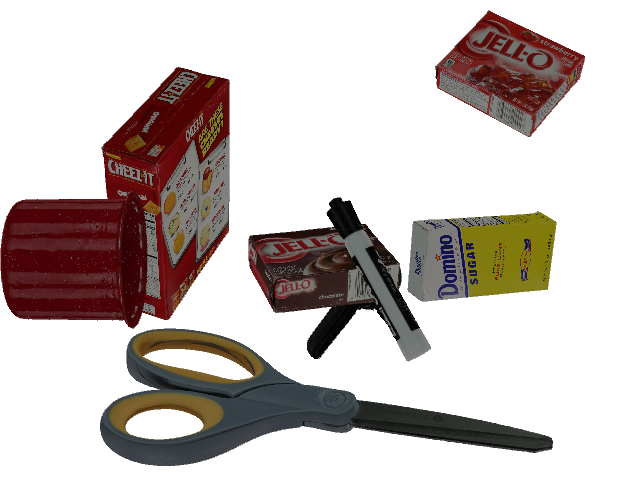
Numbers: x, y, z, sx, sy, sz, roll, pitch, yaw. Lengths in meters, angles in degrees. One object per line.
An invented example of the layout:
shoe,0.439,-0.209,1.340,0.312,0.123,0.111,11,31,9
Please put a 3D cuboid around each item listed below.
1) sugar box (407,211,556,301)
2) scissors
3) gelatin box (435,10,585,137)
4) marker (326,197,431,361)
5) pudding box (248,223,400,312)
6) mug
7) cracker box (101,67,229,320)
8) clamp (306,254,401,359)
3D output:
sugar box,0.195,0.019,1.291,0.176,0.093,0.048,-6,21,-22
scissors,-0.009,0.083,0.469,0.202,0.016,0.096,16,33,23
gelatin box,0.144,-0.130,0.819,0.089,0.073,0.030,33,-26,23
marker,0.038,0.024,0.720,0.020,0.121,0.020,-27,-12,-7
pudding box,0.001,0.022,0.925,0.113,0.039,0.090,-4,25,-17
mug,-0.165,0.013,0.735,0.081,0.093,0.117,0,0,2
cracker box,-0.159,-0.050,1.133,0.072,0.214,0.164,16,43,14
clamp,0.058,0.061,1.144,0.120,0.171,0.039,7,-41,7
